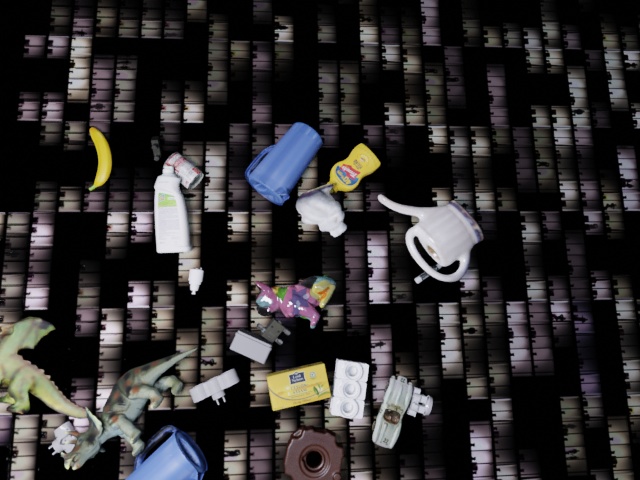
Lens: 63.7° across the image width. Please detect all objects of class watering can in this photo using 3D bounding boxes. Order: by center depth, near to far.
[{"bbox_3d":[0.349,-0.044,1.571,0.226,0.103,0.349,-33,82,-11],"label":"watering can"}]

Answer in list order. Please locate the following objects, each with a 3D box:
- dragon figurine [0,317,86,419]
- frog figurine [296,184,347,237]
[{"bbox_3d":[-0.812,0.333,1.411,0.409,0.121,0.246,18,72,-18],"label":"dragon figurine"},{"bbox_3d":[0.005,-0.078,1.547,0.136,0.124,0.159,-19,91,25],"label":"frog figurine"}]
